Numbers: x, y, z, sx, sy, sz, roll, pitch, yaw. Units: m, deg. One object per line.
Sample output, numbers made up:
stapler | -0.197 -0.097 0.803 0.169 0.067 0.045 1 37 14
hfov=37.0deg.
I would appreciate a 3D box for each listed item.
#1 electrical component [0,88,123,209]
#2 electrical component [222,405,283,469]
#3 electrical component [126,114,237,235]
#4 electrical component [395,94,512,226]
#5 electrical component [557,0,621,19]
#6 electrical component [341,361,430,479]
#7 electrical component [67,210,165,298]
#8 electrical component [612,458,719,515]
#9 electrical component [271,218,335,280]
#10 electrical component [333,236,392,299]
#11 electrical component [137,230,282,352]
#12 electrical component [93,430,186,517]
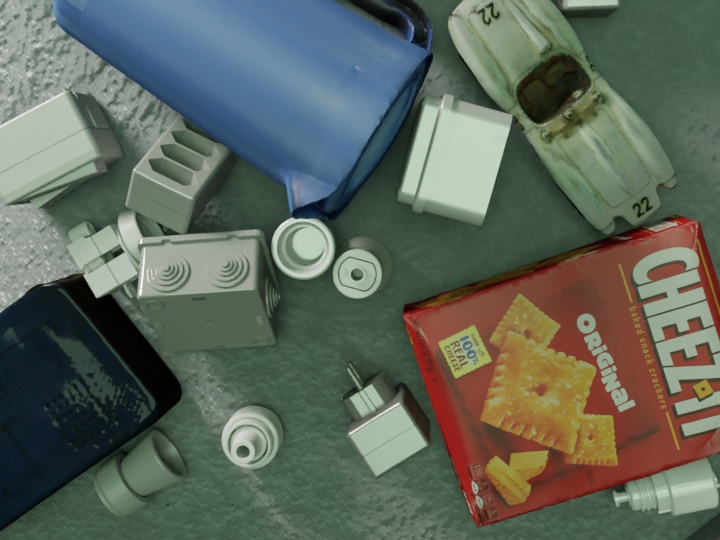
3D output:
electrical component | -0.229 -0.082 0.779 0.096 0.061 0.061 -27 94 6
electrical component | -0.081 0.125 0.791 0.043 0.062 0.043 0 96 4
electrical component | -0.129 -0.059 0.774 0.047 0.083 0.075 26 135 1
electrical component | 0.061 -0.076 0.736 0.057 0.113 0.078 15 97 -1
electrical component | 0.177 -0.221 0.746 0.076 0.047 0.083 -1 96 4
electrical component | 0.012 0.100 0.780 0.047 0.065 0.076 -33 93 6
electrical component | -0.175 -0.014 0.792 0.055 0.048 0.066 -30 91 13
electrical component | 0.224 0.159 0.786 0.078 0.040 0.040 -13 95 5
electrical component | -0.037 -0.019 0.772 0.044 0.065 0.044 0 96 3
electrical component | 0.000 0.000 0.771 0.044 0.065 0.044 0 96 4
electrical component | -0.106 0.018 0.763 0.100 0.099 0.048 -4 59 4
electrical component | -0.166 0.153 0.808 0.055 0.045 0.045 -35 93 7
